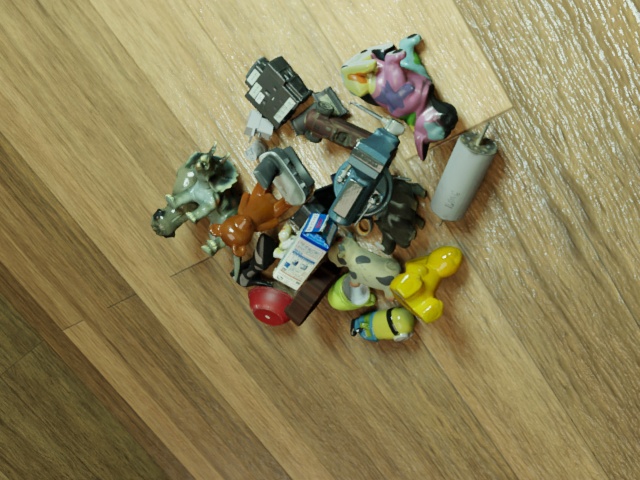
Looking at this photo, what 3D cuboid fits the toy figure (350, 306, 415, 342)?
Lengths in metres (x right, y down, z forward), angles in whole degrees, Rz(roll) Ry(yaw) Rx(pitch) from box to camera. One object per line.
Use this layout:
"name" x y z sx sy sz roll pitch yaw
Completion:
"toy figure" 0.161 0.219 1.395 0.180 0.082 0.089 -5 122 38

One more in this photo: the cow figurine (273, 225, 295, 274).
"cow figurine" -0.070 0.041 1.418 0.098 0.068 0.167 19 134 13

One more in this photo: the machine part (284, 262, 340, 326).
"machine part" -0.020 0.136 1.391 0.056 0.179 0.179 38 135 7

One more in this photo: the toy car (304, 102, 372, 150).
"toy car" 0.061 -0.216 1.126 0.202 0.053 0.089 24 132 -5

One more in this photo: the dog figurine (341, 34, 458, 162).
"dog figurine" 0.155 -0.258 1.022 0.192 0.108 0.219 -5 122 35

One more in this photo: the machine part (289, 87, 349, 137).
"machine part" -0.007 -0.272 1.164 0.139 0.039 0.084 -27 114 41

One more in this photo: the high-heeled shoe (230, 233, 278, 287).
"high-heeled shoe" -0.195 0.048 1.492 0.145 0.086 0.248 21 137 17

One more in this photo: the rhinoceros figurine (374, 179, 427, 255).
"rhinoceros figurine" 0.172 -0.045 1.192 0.112 0.073 0.190 20 131 18

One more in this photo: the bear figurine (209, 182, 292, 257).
"bear figurine" -0.166 -0.061 1.314 0.120 0.196 0.132 44 134 1

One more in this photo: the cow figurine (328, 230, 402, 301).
"cow figurine" 0.106 0.057 1.305 0.195 0.085 0.127 21 138 22

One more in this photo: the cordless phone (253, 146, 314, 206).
"cordless phone" -0.088 -0.129 1.212 0.089 0.184 0.146 -29 105 18

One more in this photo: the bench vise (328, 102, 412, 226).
"bench vise" 0.101 -0.137 1.038 0.129 0.240 0.223 23 109 14

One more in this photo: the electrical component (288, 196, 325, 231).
"electrical component" -0.016 -0.078 1.291 0.047 0.075 0.119 46 132 -6

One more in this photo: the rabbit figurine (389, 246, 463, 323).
"rabbit figurine" 0.248 0.085 1.201 0.122 0.173 0.162 43 179 -2

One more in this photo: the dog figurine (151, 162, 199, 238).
"dog figurine" -0.367 -0.114 1.409 0.121 0.190 0.172 12 127 26

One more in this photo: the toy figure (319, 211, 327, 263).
"toy figure" -0.001 -0.003 1.344 0.064 0.058 0.154 34 136 17

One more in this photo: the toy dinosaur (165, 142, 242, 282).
"toy dinosaur" -0.256 -0.078 1.399 0.131 0.192 0.404 30 156 39

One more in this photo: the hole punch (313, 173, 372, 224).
"hole punch" 0.067 -0.101 1.207 0.142 0.092 0.115 -16 121 47

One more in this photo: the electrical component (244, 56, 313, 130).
"electrical component" -0.098 -0.327 1.166 0.134 0.058 0.115 48 133 -6

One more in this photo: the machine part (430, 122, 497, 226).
"machine part" 0.280 -0.122 1.060 0.079 0.079 0.243 28 133 12
